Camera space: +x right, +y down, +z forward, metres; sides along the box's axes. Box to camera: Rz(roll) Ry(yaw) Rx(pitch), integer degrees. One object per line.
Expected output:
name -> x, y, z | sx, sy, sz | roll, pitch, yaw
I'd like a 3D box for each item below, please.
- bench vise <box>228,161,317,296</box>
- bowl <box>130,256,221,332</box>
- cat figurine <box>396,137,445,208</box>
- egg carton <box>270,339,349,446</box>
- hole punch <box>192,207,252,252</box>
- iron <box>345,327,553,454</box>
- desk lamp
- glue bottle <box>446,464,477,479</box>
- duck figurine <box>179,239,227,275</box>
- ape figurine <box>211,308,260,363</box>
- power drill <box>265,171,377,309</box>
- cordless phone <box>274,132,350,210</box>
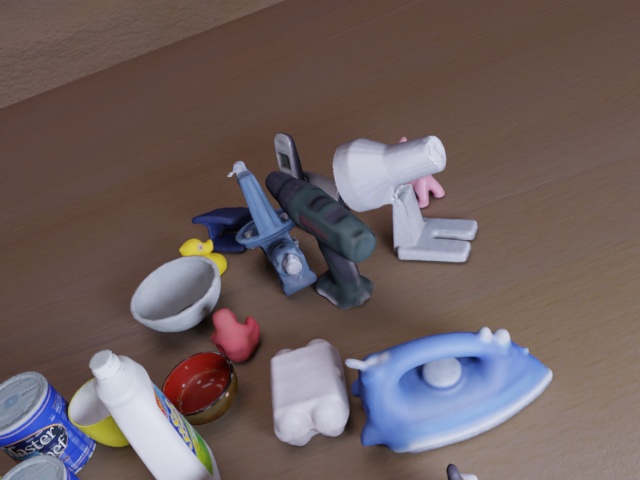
bench vise -> -0.077, -0.028, 0.994 | 0.122, 0.220, 0.206 | -39, 41, -23
bowl -> -0.246, 0.108, 1.025 | 0.167, 0.075, 0.167 | -13, 38, 10
cat figurine -> 0.171, -0.139, 1.101 | 0.067, 0.118, 0.127 | -34, 39, -17
egg carton -> -0.015, 0.208, 0.795 | 0.107, 0.069, 0.150 | -18, 37, 4
hole punch -> -0.191, -0.038, 1.168 | 0.108, 0.091, 0.101 | 2, 42, 27
iron -> 0.158, 0.162, 0.711 | 0.258, 0.142, 0.118 | -18, 37, 4
desk lamp -> 0.143, -0.077, 0.956 | 0.202, 0.214, 0.118 | 2, 43, 27
glue bottle -> 0.142, 0.267, 0.561 | 0.037, 0.173, 0.078 | -6, 39, 19
duck figurine -> -0.240, 0.039, 1.099 | 0.105, 0.086, 0.077 | -30, 38, -12
ape figurine -> -0.141, 0.145, 0.916 | 0.077, 0.092, 0.076 | -14, 37, 9
power drill -> 0.008, 0.003, 0.924 | 0.076, 0.209, 0.228 | -38, 40, -21
cordless phone -> -0.027, -0.114, 1.107 | 0.147, 0.185, 0.094 | 20, 53, 41
